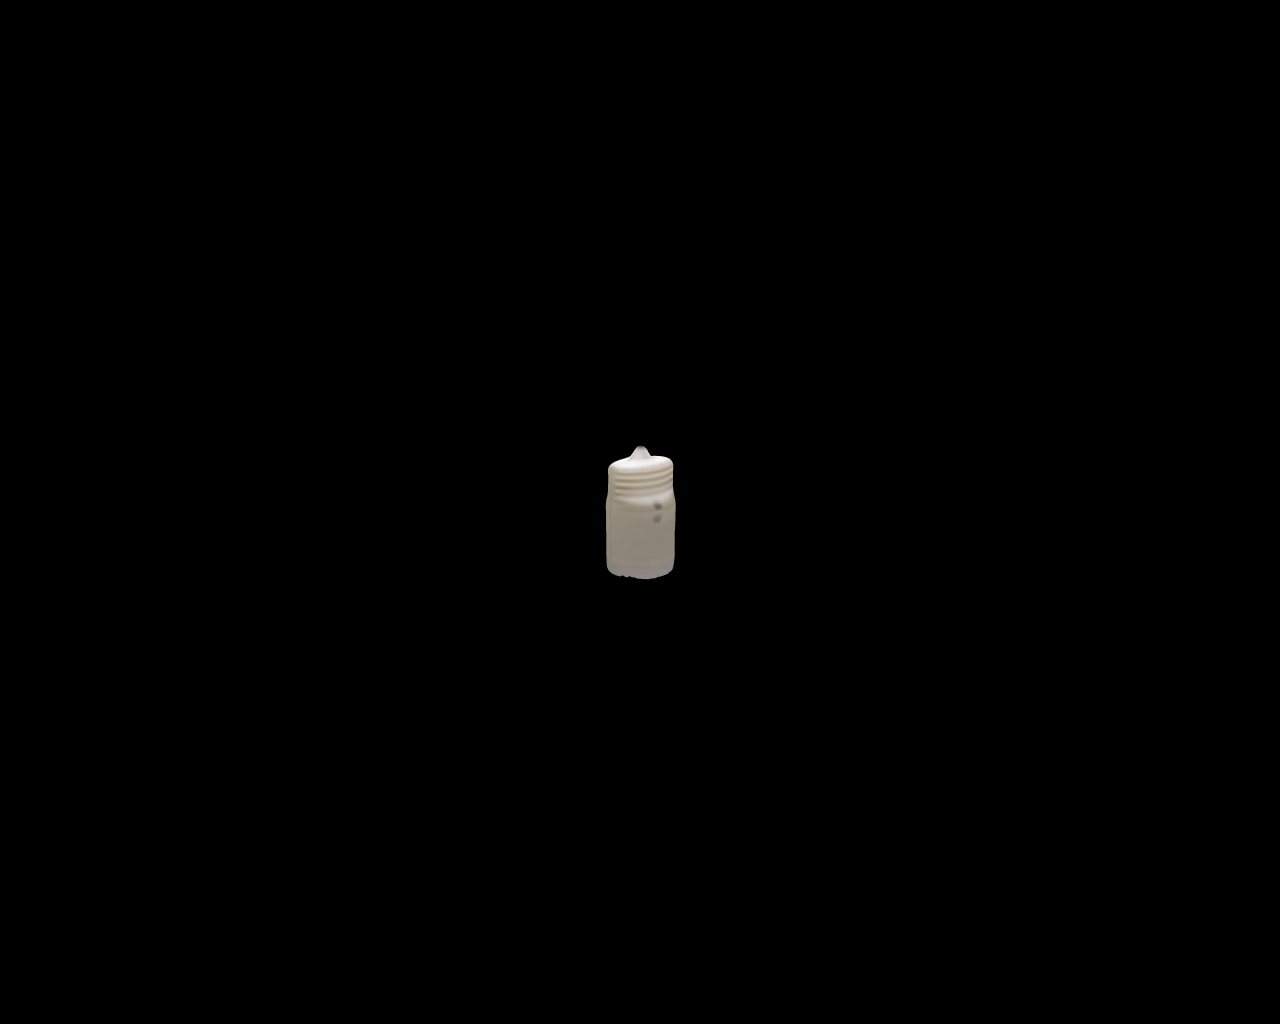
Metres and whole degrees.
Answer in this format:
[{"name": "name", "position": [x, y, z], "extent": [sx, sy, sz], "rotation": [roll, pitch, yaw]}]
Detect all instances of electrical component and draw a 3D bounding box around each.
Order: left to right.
[{"name": "electrical component", "position": [0.001, -0.003, 0.650], "extent": [0.043, 0.080, 0.043], "rotation": [0, 18, 0]}]
